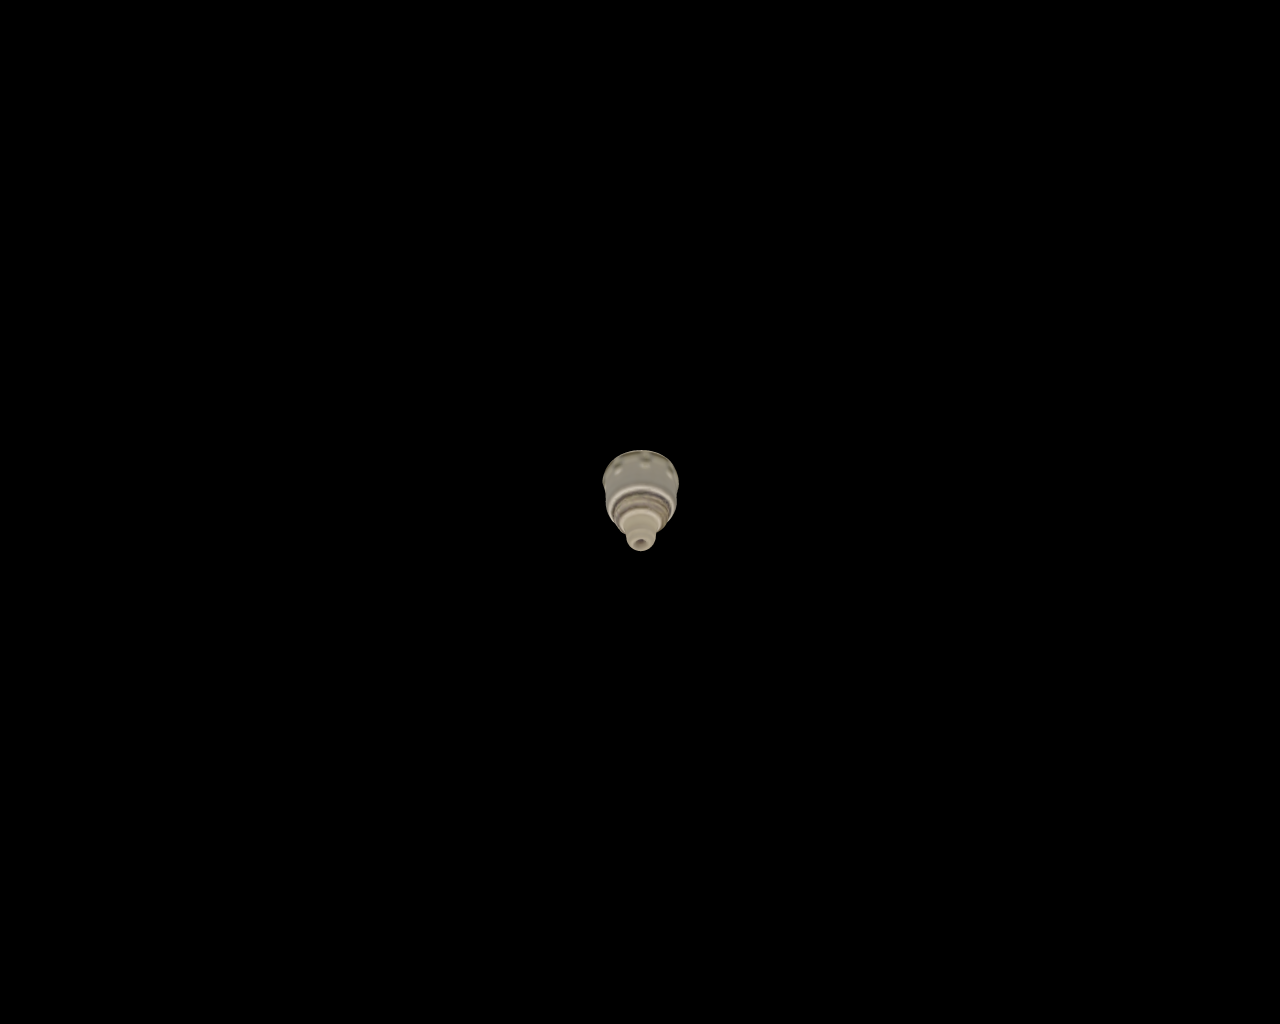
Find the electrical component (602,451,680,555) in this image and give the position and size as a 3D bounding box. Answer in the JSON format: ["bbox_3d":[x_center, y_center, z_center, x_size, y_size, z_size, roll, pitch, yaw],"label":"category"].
[{"bbox_3d":[0.001,-0.003,0.650,0.048,0.062,0.048,0,-43,0],"label":"electrical component"}]
